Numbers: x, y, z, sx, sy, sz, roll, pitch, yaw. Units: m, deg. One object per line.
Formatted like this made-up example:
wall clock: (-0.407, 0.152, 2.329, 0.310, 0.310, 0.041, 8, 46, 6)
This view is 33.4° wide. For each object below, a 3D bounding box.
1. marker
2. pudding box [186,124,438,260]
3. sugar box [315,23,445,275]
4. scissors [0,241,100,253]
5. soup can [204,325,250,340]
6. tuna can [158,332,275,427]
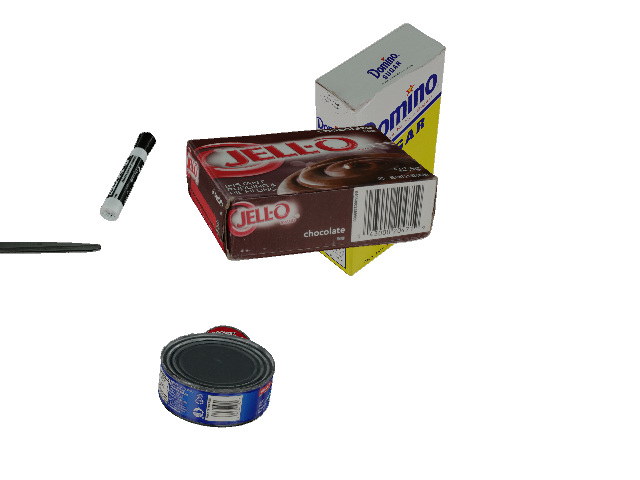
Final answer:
marker: (-0.193, -0.068, 1.077, 0.020, 0.121, 0.020, 9, -43, 8)
pudding box: (-0.007, -0.028, 0.564, 0.113, 0.039, 0.090, -5, 26, -19)
sugar box: (0.043, -0.062, 0.786, 0.093, 0.176, 0.048, -36, 60, -26)
scissors: (-0.291, 0.013, 0.874, 0.202, 0.016, 0.096, 6, 23, 5)
soup can: (-0.113, 0.140, 1.138, 0.068, 0.068, 0.102, 0, 16, 9)
tuna can: (-0.078, 0.104, 0.799, 0.086, 0.034, 0.086, 7, 22, -3)
